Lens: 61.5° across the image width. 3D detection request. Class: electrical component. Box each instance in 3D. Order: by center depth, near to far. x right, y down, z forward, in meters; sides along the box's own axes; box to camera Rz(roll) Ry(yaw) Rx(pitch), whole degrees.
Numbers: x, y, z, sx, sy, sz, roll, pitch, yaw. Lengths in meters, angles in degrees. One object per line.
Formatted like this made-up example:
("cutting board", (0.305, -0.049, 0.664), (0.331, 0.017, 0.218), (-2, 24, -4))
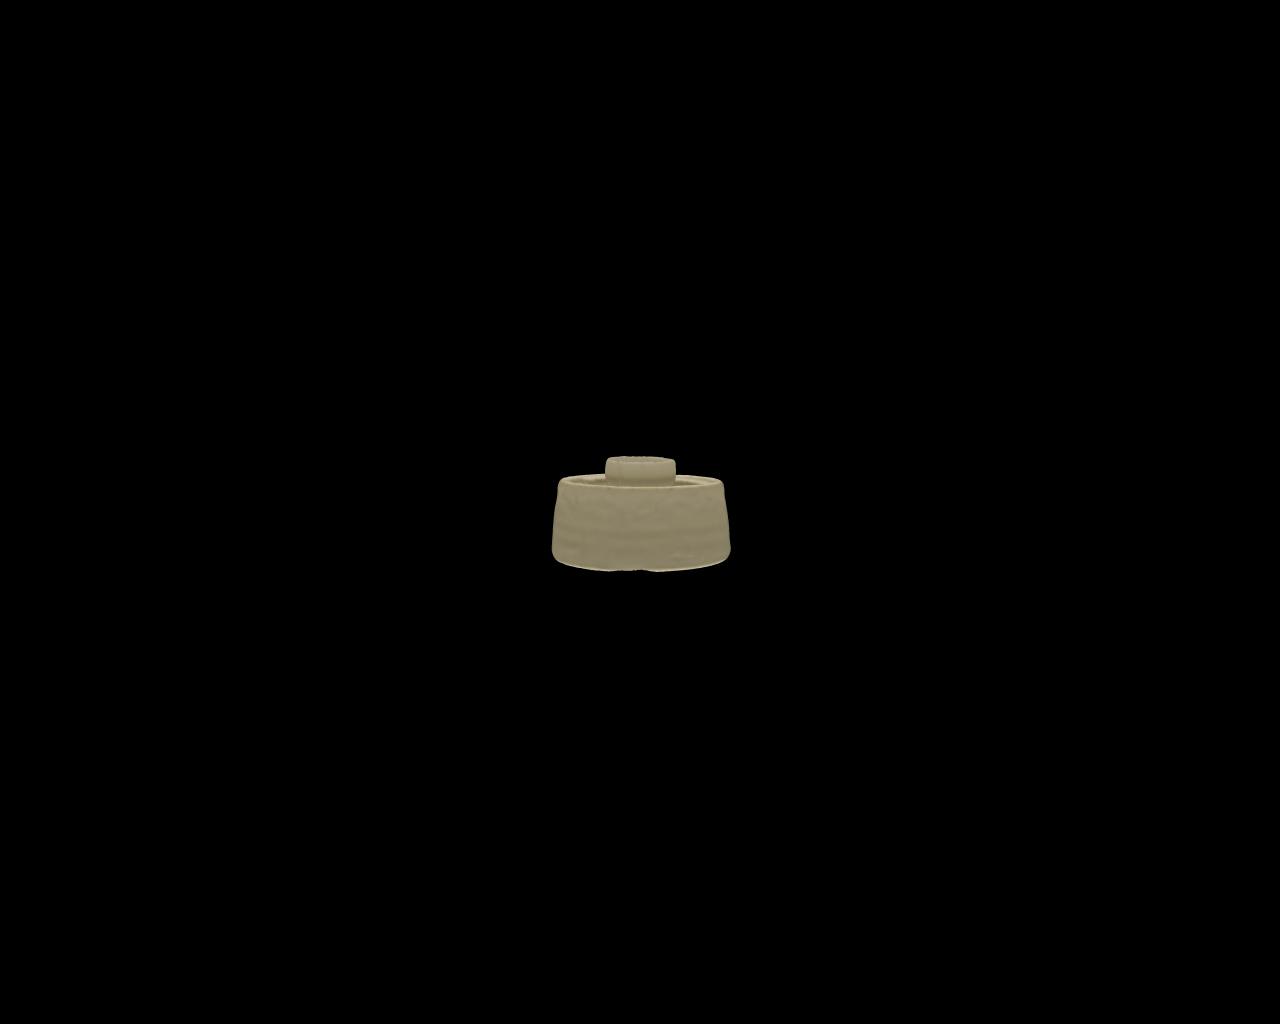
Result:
("electrical component", (0.001, -0.003, 0.650), (0.108, 0.060, 0.108), (0, 7, 0))
